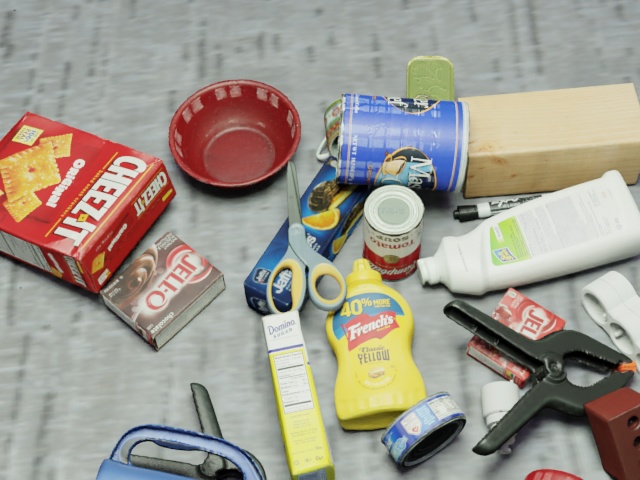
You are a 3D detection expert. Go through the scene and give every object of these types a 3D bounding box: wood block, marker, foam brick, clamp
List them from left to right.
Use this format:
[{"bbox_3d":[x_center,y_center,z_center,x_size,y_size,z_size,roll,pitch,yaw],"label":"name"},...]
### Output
[{"bbox_3d":[-0.109,0.227,1.105,0.171,0.039,0.120,30,69,13],"label":"clamp"},{"bbox_3d":[0.217,-0.038,1.259,0.121,0.020,0.020,-8,58,-1],"label":"marker"},{"bbox_3d":[0.229,0.130,1.109,0.209,0.036,0.164,-6,65,-21],"label":"clamp"},{"bbox_3d":[0.269,-0.116,1.262,0.206,0.090,0.091,-5,58,1],"label":"wood block"},{"bbox_3d":[0.308,0.196,1.069,0.053,0.051,0.078,-23,102,-10],"label":"foam brick"}]

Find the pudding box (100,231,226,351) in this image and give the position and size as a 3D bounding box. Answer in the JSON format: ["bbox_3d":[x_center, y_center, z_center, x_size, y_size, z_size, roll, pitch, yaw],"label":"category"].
[{"bbox_3d":[-0.177,0.056,1.212,0.090,0.039,0.113,36,68,23],"label":"pudding box"}]

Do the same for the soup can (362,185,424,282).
[{"bbox_3d":[0.082,-0.007,1.199,0.068,0.102,0.068,-1,58,1],"label":"soup can"}]

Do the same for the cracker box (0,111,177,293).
[{"bbox_3d":[-0.304,-0.050,1.249,0.214,0.072,0.164,20,59,25],"label":"cracker box"}]

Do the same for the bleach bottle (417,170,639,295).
[{"bbox_3d":[0.232,0.000,1.210,0.250,0.068,0.102,-14,58,-3],"label":"bleach bottle"}]

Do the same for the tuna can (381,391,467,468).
[{"bbox_3d":[0.106,0.194,1.084,0.086,0.086,0.034,-29,63,-14],"label":"tuna can"}]

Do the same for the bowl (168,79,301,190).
[{"bbox_3d":[-0.102,-0.118,1.305,0.162,0.055,0.162,-2,58,3],"label":"bowl"}]

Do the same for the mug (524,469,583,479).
[{"bbox_3d":[0.236,0.276,1.021,0.117,0.093,0.081,7,52,29],"label":"mug"}]

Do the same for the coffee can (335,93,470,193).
[{"bbox_3d":[0.090,-0.109,1.194,0.140,0.103,0.103,4,59,0],"label":"coffee can"}]

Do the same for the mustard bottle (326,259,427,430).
[{"bbox_3d":[0.056,0.106,1.157,0.096,0.058,0.191,-9,58,4],"label":"mustard bottle"}]

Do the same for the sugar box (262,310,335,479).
[{"bbox_3d":[-0.023,0.172,1.102,0.048,0.093,0.176,-13,58,-6],"label":"sugar box"}]

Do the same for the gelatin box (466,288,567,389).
[{"bbox_3d":[0.214,0.106,1.164,0.073,0.030,0.089,33,66,21],"label":"gelatin box"}]

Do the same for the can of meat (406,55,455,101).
[{"bbox_3d":[0.132,-0.158,1.299,0.057,0.084,0.102,1,58,4],"label":"can of meat"}]

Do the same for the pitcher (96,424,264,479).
[{"bbox_3d":[-0.101,0.279,1.004,0.242,0.149,0.145,10,27,-4],"label":"pitcher"}]

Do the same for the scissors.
[{"bbox_3d":[-0.008,0.001,1.179,0.096,0.016,0.201,9,60,6],"label":"scissors"}]
